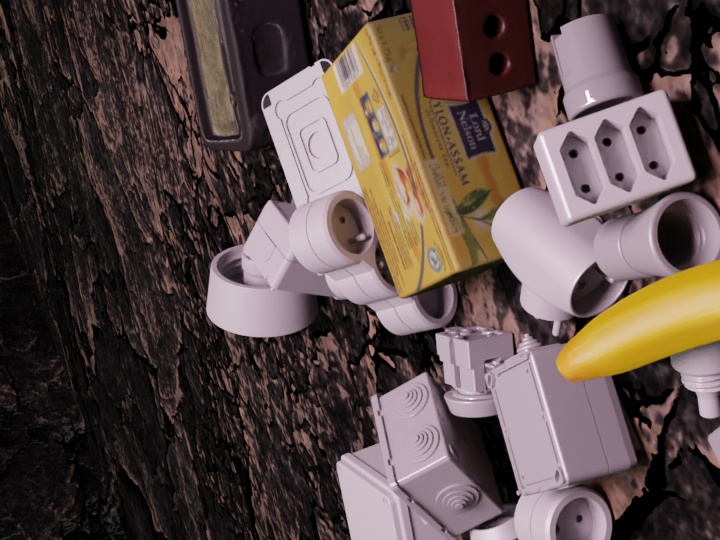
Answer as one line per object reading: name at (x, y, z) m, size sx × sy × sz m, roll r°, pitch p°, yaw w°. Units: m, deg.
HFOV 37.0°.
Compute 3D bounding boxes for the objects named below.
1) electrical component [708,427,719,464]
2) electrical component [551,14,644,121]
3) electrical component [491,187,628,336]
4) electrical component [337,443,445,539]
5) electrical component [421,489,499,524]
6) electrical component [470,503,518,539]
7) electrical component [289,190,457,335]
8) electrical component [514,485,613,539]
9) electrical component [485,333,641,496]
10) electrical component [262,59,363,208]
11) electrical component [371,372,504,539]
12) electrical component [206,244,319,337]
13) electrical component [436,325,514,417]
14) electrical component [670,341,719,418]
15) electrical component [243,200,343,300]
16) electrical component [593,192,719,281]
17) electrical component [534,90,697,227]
electrical component at (0.195, 0.061, 0.500) m, size 0.065 × 0.047 × 0.076 m, roll 114°, pitch 141°, yaw -56°
electrical component at (0.122, -0.104, 0.560) m, size 0.040 × 0.040 × 0.046 m, roll 143°, pitch 114°, yaw -65°
electrical component at (0.116, 0.003, 0.637) m, size 0.077 × 0.044 × 0.079 m, roll 48°, pitch 146°, yaw 44°
electrical component at (0.034, 0.220, 0.946) m, size 0.109 × 0.056 × 0.108 m, roll 19°, pitch 123°, yaw 62°
electrical component at (0.075, 0.178, 0.823) m, size 0.035 × 0.061 × 0.035 m, roll 45°, pitch 144°, yaw 47°
electrical component at (0.110, 0.205, 0.787) m, size 0.066 × 0.048 × 0.055 m, roll -10°, pitch 104°, yaw 66°
electrical component at (0.000, 0.000, 0.781) m, size 0.138 × 0.052 × 0.074 m, roll 38°, pitch 145°, yaw -30°
electrical component at (0.137, 0.206, 0.719) m, size 0.074 × 0.052 × 0.138 m, roll -4°, pitch 102°, yaw 66°
electrical component at (0.124, 0.084, 0.662) m, size 0.062 × 0.061 × 0.096 m, roll 136°, pitch 123°, yaw -64°
electrical component at (-0.015, -0.094, 0.807) m, size 0.078 × 0.057 × 0.113 m, roll -24°, pitch 82°, yaw 36°
electrical component at (0.057, 0.134, 0.777) m, size 0.099 × 0.048 × 0.099 m, roll 48°, pitch -161°, yaw -37°
electrical component at (-0.092, 0.011, 1.025) m, size 0.108 × 0.108 × 0.060 m, roll 41°, pitch 135°, yaw 50°
electrical component at (0.082, 0.072, 0.757) m, size 0.066 × 0.048 × 0.055 m, roll 10°, pitch 107°, yaw 64°
electrical component at (0.176, 0.046, 0.548) m, size 0.035 × 0.035 × 0.061 m, roll 22°, pitch 128°, yaw 61°
electrical component at (-0.039, -0.019, 0.917) m, size 0.061 × 0.096 × 0.061 m, roll 51°, pitch 120°, yaw 41°
electrical component at (0.151, -0.014, 0.556) m, size 0.065 × 0.044 × 0.044 m, roll 164°, pitch 89°, yaw -71°
electrical component at (0.128, -0.054, 0.557) m, size 0.077 × 0.066 × 0.047 m, roll 15°, pitch -124°, yaw -84°
